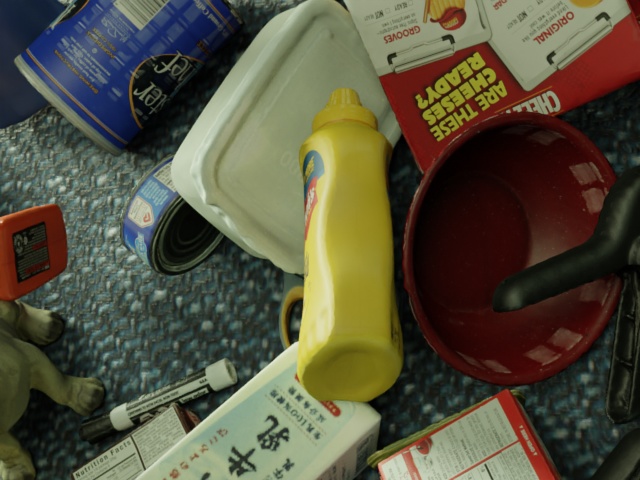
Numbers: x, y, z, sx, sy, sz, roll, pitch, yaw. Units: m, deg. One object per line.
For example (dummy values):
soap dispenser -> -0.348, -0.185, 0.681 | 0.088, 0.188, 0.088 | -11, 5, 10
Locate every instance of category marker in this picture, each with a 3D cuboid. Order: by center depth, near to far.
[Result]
marker -> -0.114, 0.114, 0.741 | 0.121, 0.020, 0.020 | -25, 65, 12

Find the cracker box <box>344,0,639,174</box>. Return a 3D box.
cracker box -> 0.097, -0.172, 0.659 | 0.164, 0.072, 0.214 | -23, 94, 34

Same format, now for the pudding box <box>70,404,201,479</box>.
pudding box -> -0.103, 0.179, 0.704 | 0.090, 0.039, 0.113 | -34, 62, 6

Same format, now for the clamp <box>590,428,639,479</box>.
clamp -> 0.112, 0.193, 0.557 | 0.210, 0.036, 0.164 | -17, 57, 19

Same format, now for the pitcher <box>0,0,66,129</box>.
pitcher -> -0.303, -0.194, 0.793 | 0.149, 0.242, 0.145 | -39, 60, -2

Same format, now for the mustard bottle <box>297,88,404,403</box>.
mustard bottle -> 0.016, -0.008, 0.630 | 0.058, 0.096, 0.191 | 2, 61, -3

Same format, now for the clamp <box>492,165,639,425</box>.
clamp -> 0.177, 0.009, 0.625 | 0.171, 0.120, 0.039 | -61, 26, -10

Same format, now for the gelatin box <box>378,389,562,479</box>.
gelatin box -> 0.082, 0.134, 0.574 | 0.089, 0.030, 0.073 | -33, 41, 9

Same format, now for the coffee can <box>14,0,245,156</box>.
coffee can -> -0.141, -0.147, 0.794 | 0.140, 0.102, 0.103 | -46, 63, 1

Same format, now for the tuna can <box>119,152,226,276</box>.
tuna can -> -0.096, -0.018, 0.742 | 0.034, 0.086, 0.086 | 36, 87, 25

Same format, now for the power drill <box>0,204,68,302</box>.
power drill -> -0.284, 0.008, 0.774 | 0.188, 0.184, 0.057 | -4, 102, 11

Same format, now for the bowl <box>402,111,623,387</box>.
bowl -> 0.107, 0.004, 0.643 | 0.162, 0.162, 0.055 | -63, 25, -7

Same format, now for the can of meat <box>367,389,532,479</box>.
can of meat -> 0.091, 0.149, 0.630 | 0.102, 0.057, 0.084 | -28, 67, 11

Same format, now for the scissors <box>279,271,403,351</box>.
scissors -> -0.005, 0.001, 0.740 | 0.096, 0.016, 0.202 | -20, 66, 12
